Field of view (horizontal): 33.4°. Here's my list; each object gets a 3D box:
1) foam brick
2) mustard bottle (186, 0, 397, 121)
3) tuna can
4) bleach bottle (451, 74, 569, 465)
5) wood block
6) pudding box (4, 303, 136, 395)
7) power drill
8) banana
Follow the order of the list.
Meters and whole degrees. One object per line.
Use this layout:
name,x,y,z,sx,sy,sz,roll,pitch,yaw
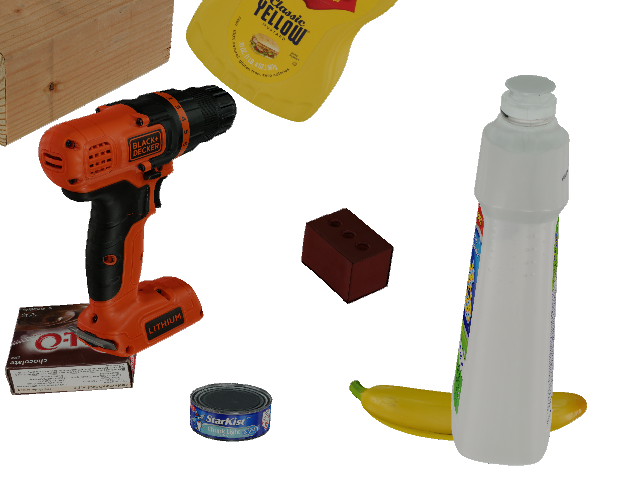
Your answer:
foam brick,0.026,0.014,1.038,0.052,0.051,0.078,-22,44,-31
mustard bottle,0.001,-0.160,0.614,0.192,0.096,0.058,-50,5,41
tuna can,-0.094,0.179,1.116,0.086,0.034,0.086,3,12,-1
bleach bottle,0.121,0.016,0.668,0.068,0.251,0.102,4,31,8
wood block,-0.230,-0.176,0.938,0.090,0.091,0.205,29,42,20
pudding box,-0.227,0.099,0.989,0.113,0.039,0.090,-5,33,-2
power drill,-0.130,-0.019,0.815,0.057,0.188,0.184,16,26,35
banana,0.119,0.136,0.868,0.198,0.037,0.069,5,27,7
